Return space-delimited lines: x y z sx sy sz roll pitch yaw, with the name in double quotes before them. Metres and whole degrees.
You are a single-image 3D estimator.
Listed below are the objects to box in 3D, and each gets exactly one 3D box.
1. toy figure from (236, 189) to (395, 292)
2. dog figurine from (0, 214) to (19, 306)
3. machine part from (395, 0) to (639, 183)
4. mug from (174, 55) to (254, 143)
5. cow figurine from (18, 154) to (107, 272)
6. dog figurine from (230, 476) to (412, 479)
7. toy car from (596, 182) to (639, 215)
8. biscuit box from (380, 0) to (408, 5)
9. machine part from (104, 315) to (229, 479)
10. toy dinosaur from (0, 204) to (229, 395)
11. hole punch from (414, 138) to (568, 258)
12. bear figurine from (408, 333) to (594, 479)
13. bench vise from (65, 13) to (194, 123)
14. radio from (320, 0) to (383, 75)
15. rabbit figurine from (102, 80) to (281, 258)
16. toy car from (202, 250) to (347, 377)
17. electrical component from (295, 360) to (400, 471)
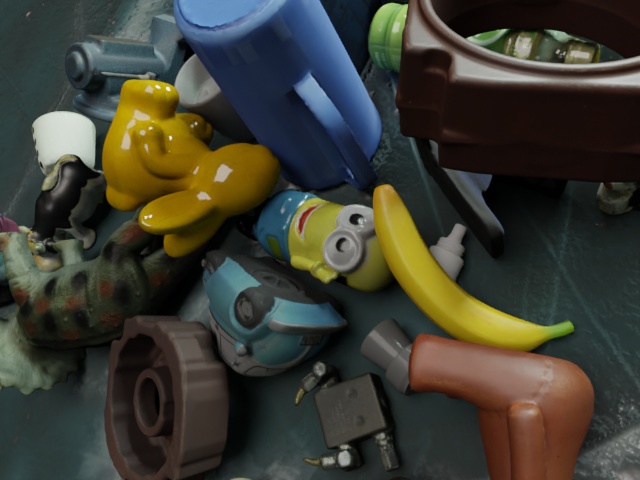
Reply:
"toy figure" 0.000 -0.005 0.539 0.180 0.089 0.082 15 93 41
"dog figurine" -0.502 0.003 0.723 0.192 0.219 0.108 -24 57 17
"machine part" 0.162 -0.143 0.388 0.202 0.087 0.201 7 53 11
"mug" -0.101 -0.174 0.645 0.109 0.107 0.081 -38 58 5
"cow figurine" -0.352 -0.031 0.728 0.068 0.098 0.167 31 87 28
"dog figurine" -0.005 0.240 0.451 0.191 0.121 0.172 -16 20 -14
"toy car" 0.298 -0.094 0.417 0.202 0.073 0.056 -40 60 8
"biscuit box" 0.163 -0.258 0.563 0.203 0.062 0.059 23 82 33
"machine part" -0.155 0.159 0.533 0.179 0.056 0.179 -5 83 47
"toy dinosaur" -0.259 0.064 0.635 0.405 0.131 0.192 -17 75 17
"hole punch" 0.146 -0.060 0.456 0.092 0.142 0.116 -40 70 10
"bear figurine" 0.126 0.177 0.378 0.132 0.120 0.195 5 78 34
"bench vise" -0.217 -0.160 0.682 0.129 0.223 0.240 21 114 17
"radio" -0.008 -0.281 0.567 0.073 0.229 0.131 23 87 34
"rabbit figurine" -0.129 -0.069 0.540 0.173 0.121 0.162 14 68 13
"toy car" -0.062 0.078 0.527 0.162 0.109 0.102 29 103 43
"electrical component" 0.022 0.158 0.481 0.078 0.045 0.102 -21 62 21
